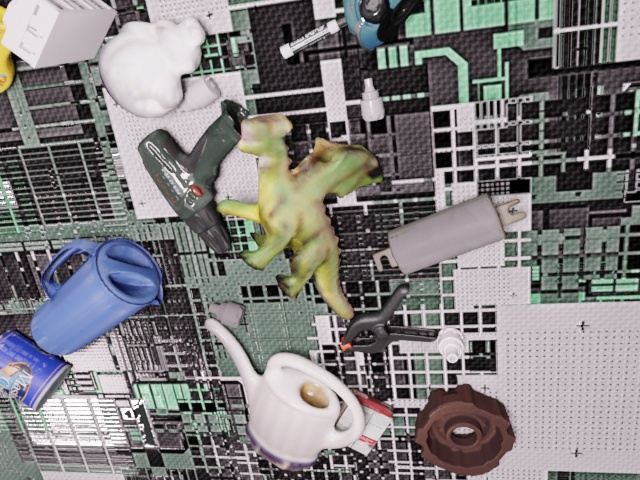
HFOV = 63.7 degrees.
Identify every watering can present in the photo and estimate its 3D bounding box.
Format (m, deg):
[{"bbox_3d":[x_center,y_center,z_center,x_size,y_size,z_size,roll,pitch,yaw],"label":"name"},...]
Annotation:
[{"bbox_3d":[-0.085,0.295,0.968,0.349,0.105,0.220,26,115,13],"label":"watering can"}]

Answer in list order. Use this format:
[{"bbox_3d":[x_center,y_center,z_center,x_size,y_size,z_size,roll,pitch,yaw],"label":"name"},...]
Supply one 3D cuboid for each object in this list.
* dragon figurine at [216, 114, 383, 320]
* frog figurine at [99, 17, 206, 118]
[{"bbox_3d":[0.002,-0.040,0.805,0.241,0.124,0.404,-43,127,9],"label":"dragon figurine"},{"bbox_3d":[-0.241,-0.260,0.764,0.158,0.123,0.137,-19,88,29],"label":"frog figurine"}]
